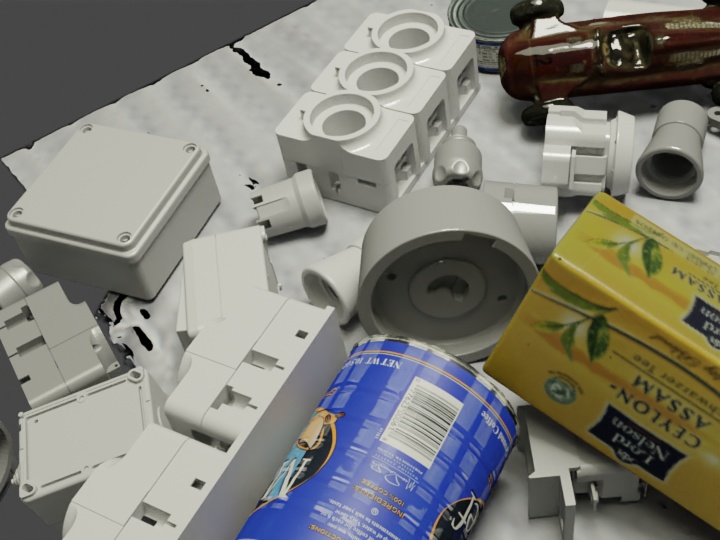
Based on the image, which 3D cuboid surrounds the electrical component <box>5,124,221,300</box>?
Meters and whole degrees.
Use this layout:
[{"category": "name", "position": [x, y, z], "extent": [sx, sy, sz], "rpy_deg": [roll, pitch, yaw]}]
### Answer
[{"category": "electrical component", "position": [-0.172, -0.043, 0.761], "extent": [0.109, 0.056, 0.108], "rpy_deg": [12, 52, 22]}]

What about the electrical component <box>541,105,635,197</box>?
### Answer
[{"category": "electrical component", "position": [0.154, -0.079, 0.724], "extent": [0.057, 0.058, 0.078], "rpy_deg": [5, 28, 11]}]

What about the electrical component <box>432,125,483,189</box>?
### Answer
[{"category": "electrical component", "position": [0.069, -0.079, 0.759], "extent": [0.035, 0.035, 0.061], "rpy_deg": [-2, 46, 10]}]

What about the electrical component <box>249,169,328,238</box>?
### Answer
[{"category": "electrical component", "position": [-0.050, -0.045, 0.750], "extent": [0.046, 0.040, 0.040], "rpy_deg": [-18, 47, 2]}]

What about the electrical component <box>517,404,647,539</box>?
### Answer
[{"category": "electrical component", "position": [0.119, 0.101, 0.581], "extent": [0.064, 0.042, 0.081], "rpy_deg": [-6, 48, 4]}]

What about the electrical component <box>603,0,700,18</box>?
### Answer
[{"category": "electrical component", "position": [0.226, -0.178, 0.811], "extent": [0.081, 0.043, 0.043], "rpy_deg": [12, 52, 22]}]

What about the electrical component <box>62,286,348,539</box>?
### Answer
[{"category": "electrical component", "position": [-0.076, 0.112, 0.568], "extent": [0.060, 0.105, 0.186], "rpy_deg": [17, 54, 25]}]

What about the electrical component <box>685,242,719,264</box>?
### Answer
[{"category": "electrical component", "position": [0.204, 0.042, 0.580], "extent": [0.100, 0.099, 0.048], "rpy_deg": [15, 40, 24]}]

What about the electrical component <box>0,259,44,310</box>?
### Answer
[{"category": "electrical component", "position": [-0.248, 0.022, 0.733], "extent": [0.035, 0.035, 0.061], "rpy_deg": [33, 64, 34]}]

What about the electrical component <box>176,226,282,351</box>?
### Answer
[{"category": "electrical component", "position": [-0.080, 0.029, 0.673], "extent": [0.061, 0.061, 0.096], "rpy_deg": [-12, 47, 0]}]

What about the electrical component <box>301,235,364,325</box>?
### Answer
[{"category": "electrical component", "position": [0.000, 0.000, 0.698], "extent": [0.065, 0.044, 0.044], "rpy_deg": [-37, 51, -27]}]

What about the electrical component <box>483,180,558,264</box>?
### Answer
[{"category": "electrical component", "position": [0.103, -0.030, 0.695], "extent": [0.047, 0.055, 0.055], "rpy_deg": [3, 49, 9]}]

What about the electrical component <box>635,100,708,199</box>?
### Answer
[{"category": "electrical component", "position": [0.215, -0.085, 0.732], "extent": [0.044, 0.044, 0.065], "rpy_deg": [10, 46, 19]}]

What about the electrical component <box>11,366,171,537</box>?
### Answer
[{"category": "electrical component", "position": [-0.152, 0.110, 0.620], "extent": [0.096, 0.061, 0.061], "rpy_deg": [-21, 47, 3]}]

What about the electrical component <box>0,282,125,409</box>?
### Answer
[{"category": "electrical component", "position": [-0.186, 0.056, 0.678], "extent": [0.056, 0.050, 0.089], "rpy_deg": [-28, 49, -13]}]

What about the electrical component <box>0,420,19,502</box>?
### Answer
[{"category": "electrical component", "position": [-0.257, 0.143, 0.587], "extent": [0.062, 0.089, 0.150], "rpy_deg": [8, 50, 18]}]

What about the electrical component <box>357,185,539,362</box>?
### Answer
[{"category": "electrical component", "position": [0.051, -0.001, 0.647], "extent": [0.108, 0.108, 0.060], "rpy_deg": [-8, 41, 4]}]

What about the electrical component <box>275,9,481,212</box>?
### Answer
[{"category": "electrical component", "position": [0.016, -0.121, 0.790], "extent": [0.089, 0.061, 0.150], "rpy_deg": [17, 54, 25]}]
